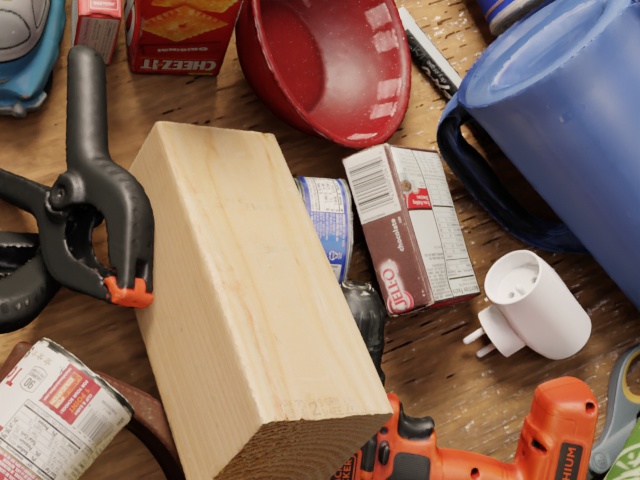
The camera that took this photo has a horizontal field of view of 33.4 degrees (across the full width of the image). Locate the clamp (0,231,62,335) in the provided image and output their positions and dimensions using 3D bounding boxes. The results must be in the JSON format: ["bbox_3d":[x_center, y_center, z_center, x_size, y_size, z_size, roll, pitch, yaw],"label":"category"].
[{"bbox_3d":[-0.226,0.037,0.613,0.209,0.036,0.165,-11,37,-43],"label":"clamp"}]

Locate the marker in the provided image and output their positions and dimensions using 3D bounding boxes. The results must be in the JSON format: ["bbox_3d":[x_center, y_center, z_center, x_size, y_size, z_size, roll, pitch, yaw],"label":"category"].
[{"bbox_3d":[0.093,-0.122,0.795,0.020,0.020,0.121,-40,90,-19],"label":"marker"}]

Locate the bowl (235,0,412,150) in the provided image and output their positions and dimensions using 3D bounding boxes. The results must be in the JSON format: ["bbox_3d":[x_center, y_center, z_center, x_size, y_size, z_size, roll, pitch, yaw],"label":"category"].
[{"bbox_3d":[-0.007,-0.133,0.731,0.161,0.055,0.162,18,64,-44],"label":"bowl"}]

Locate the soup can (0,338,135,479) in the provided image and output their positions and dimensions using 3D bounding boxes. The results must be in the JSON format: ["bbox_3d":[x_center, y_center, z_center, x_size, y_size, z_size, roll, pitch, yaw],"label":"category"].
[{"bbox_3d":[-0.155,0.111,0.563,0.068,0.069,0.102,40,71,-4],"label":"soup can"}]

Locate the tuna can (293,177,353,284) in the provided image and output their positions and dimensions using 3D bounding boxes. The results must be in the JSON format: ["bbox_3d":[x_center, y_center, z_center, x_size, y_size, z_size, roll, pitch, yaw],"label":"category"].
[{"bbox_3d":[-0.005,0.001,0.707,0.033,0.086,0.086,4,77,-13],"label":"tuna can"}]

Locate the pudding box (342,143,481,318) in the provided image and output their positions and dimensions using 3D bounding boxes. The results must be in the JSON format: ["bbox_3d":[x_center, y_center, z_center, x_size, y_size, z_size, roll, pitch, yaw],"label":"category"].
[{"bbox_3d":[0.064,-0.007,0.727,0.039,0.089,0.113,-18,83,27],"label":"pudding box"}]

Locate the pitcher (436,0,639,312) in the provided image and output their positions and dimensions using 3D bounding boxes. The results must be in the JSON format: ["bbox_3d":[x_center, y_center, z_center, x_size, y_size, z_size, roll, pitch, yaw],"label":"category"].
[{"bbox_3d":[0.206,-0.046,0.739,0.145,0.149,0.242,-44,109,-10],"label":"pitcher"}]

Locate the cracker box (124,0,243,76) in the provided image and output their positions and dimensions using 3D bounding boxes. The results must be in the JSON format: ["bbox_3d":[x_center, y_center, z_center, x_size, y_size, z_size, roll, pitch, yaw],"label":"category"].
[{"bbox_3d":[-0.086,-0.216,0.665,0.072,0.214,0.164,-1,78,-13],"label":"cracker box"}]

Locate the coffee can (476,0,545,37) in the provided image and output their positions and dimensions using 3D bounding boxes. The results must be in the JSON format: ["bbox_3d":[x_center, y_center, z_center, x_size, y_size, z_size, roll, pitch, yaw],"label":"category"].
[{"bbox_3d":[0.142,-0.237,0.788,0.102,0.103,0.140,-25,85,-19],"label":"coffee can"}]

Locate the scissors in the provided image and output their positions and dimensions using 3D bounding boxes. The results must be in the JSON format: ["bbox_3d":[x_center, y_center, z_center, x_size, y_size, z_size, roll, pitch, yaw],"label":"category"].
[{"bbox_3d":[0.198,0.138,0.768,0.201,0.016,0.096,-16,81,-17],"label":"scissors"}]

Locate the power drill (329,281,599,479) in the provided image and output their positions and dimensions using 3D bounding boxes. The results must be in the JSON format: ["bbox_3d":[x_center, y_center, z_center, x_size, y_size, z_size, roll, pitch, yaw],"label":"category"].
[{"bbox_3d":[0.078,0.120,0.685,0.187,0.057,0.184,5,105,-8],"label":"power drill"}]

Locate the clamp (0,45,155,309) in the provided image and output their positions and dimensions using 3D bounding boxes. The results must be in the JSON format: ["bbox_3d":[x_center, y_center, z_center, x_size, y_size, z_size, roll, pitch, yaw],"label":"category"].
[{"bbox_3d":[-0.155,-0.023,0.652,0.039,0.120,0.171,13,46,-51],"label":"clamp"}]

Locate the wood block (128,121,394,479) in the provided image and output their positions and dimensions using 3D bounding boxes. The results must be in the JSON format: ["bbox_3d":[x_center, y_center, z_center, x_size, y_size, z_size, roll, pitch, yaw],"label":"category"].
[{"bbox_3d":[-0.049,0.039,0.635,0.090,0.091,0.206,2,50,-36],"label":"wood block"}]

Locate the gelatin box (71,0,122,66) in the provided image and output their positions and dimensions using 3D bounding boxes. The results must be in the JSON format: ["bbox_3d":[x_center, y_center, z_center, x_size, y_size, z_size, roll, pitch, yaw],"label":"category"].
[{"bbox_3d":[-0.147,-0.164,0.703,0.030,0.089,0.073,1,78,-15],"label":"gelatin box"}]
